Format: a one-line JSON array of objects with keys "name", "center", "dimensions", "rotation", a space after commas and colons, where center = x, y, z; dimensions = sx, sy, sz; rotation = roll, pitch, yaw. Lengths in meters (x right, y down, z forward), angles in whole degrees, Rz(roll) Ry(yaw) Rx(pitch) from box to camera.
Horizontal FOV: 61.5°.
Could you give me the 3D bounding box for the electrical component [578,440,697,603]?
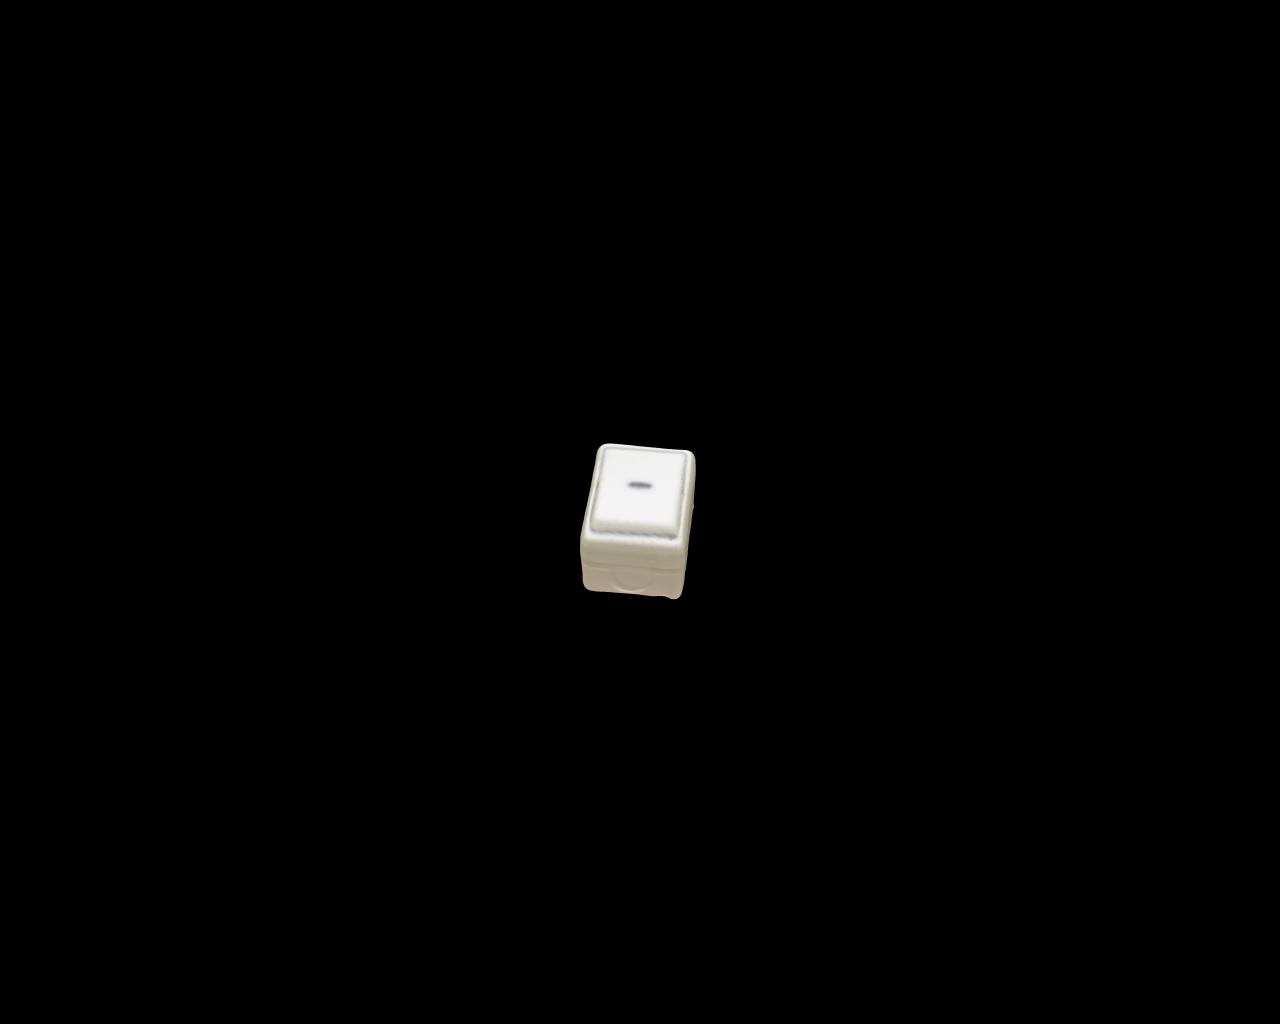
[{"name": "electrical component", "center": [0.001, -0.003, 0.650], "dimensions": [0.062, 0.096, 0.061], "rotation": [5, -39, 5]}]
